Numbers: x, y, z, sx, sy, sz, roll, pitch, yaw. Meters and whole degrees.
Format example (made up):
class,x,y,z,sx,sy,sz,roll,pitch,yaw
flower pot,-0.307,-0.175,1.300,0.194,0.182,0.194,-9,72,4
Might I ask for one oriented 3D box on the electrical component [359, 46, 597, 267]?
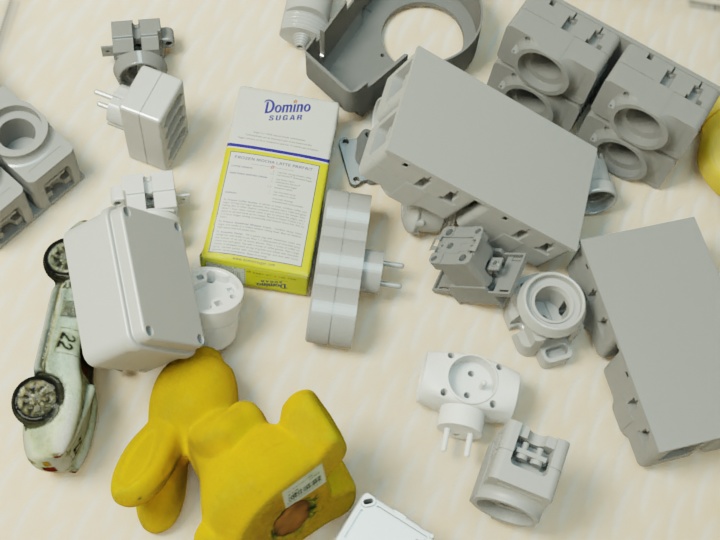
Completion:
class,x,y,z,sx,sy,sz,roll,pitch,yaw
electrical component,0.100,-0.090,0.909,0.186,0.060,0.105,26,62,-18

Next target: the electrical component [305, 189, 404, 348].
class,x,y,z,sx,sy,sz,roll,pitch,yaw
electrical component,0.000,0.000,0.905,0.074,0.052,0.138,8,65,-1

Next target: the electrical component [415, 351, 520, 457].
class,x,y,z,sx,sy,sz,roll,pitch,yaw
electrical component,0.084,0.111,0.867,0.077,0.044,0.079,14,65,1

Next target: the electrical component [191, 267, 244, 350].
class,x,y,z,sx,sy,sz,roll,pitch,yaw
electrical component,-0.124,0.033,0.872,0.055,0.047,0.055,6,41,-5

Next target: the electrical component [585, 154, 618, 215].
class,x,y,z,sx,sy,sz,roll,pitch,yaw
electrical component,0.208,-0.079,0.969,0.040,0.040,0.046,-3,60,-7

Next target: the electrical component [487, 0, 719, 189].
class,x,y,z,sx,sy,sz,roll,pitch,yaw
electrical component,0.212,-0.159,0.968,0.186,0.105,0.060,32,67,9

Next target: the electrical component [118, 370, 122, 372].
class,x,y,z,sx,sy,sz,roll,pitch,yaw
electrical component,-0.180,0.046,0.873,0.040,0.040,0.078,22,66,5

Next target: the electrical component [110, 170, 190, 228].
class,x,y,z,sx,sy,sz,roll,pitch,yaw
electrical component,-0.177,-0.050,0.914,0.066,0.048,0.055,-7,59,-9

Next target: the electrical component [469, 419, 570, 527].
class,x,y,z,sx,sy,sz,roll,pitch,yaw
electrical component,0.120,0.160,0.823,0.050,0.089,0.055,22,66,4

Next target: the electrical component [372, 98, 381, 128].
class,x,y,z,sx,sy,sz,roll,pitch,yaw
electrical component,0.055,-0.114,0.964,0.077,0.043,0.079,0,78,-17

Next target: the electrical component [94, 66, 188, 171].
class,x,y,z,sx,sy,sz,roll,pitch,yaw
electrical component,-0.194,-0.136,0.931,0.076,0.083,0.047,21,65,4

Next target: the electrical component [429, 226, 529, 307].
class,x,y,z,sx,sy,sz,roll,pitch,yaw
electrical component,0.094,-0.004,0.902,0.081,0.064,0.042,2,57,42

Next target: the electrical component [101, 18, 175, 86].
class,x,y,z,sx,sy,sz,roll,pitch,yaw
electrical component,-0.201,-0.194,0.978,0.066,0.048,0.055,-6,59,-8

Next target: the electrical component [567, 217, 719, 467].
class,x,y,z,sx,sy,sz,roll,pitch,yaw
electrical component,0.255,0.060,0.898,0.105,0.060,0.186,-11,67,-10

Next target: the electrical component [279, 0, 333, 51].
class,x,y,z,sx,sy,sz,roll,pitch,yaw
electrical component,-0.050,-0.243,1.015,0.043,0.043,0.081,10,65,-1

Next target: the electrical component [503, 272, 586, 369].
class,x,y,z,sx,sy,sz,roll,pitch,yaw
electrical component,0.156,0.036,0.901,0.058,0.057,0.078,-15,68,-12

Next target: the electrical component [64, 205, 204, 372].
class,x,y,z,sx,sy,sz,roll,pitch,yaw
electrical component,-0.170,0.015,0.812,0.057,0.078,0.113,-23,70,25

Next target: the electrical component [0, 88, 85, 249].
class,x,y,z,sx,sy,sz,roll,pitch,yaw
electrical component,-0.344,-0.117,0.920,0.186,0.060,0.105,40,68,12

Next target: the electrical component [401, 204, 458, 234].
class,x,y,z,sx,sy,sz,roll,pitch,yaw
electrical component,0.069,-0.054,0.941,0.062,0.048,0.048,4,65,-11

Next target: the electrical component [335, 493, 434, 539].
class,x,y,z,sx,sy,sz,roll,pitch,yaw
electrical component,0.003,0.225,0.798,0.062,0.061,0.096,31,66,8
